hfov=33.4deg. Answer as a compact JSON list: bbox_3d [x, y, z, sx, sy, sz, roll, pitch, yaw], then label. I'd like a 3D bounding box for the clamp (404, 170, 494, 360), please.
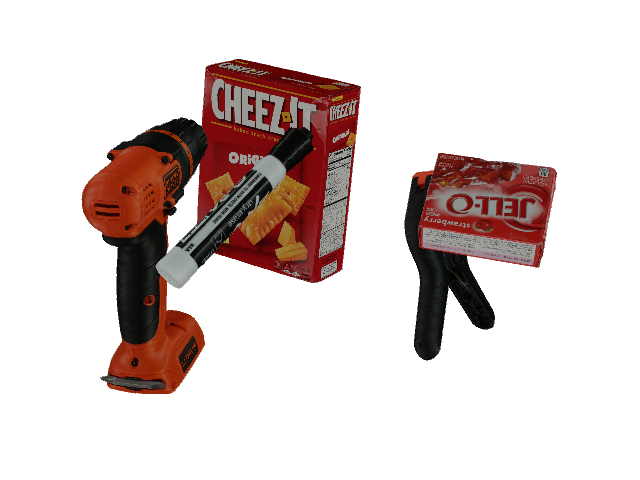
[{"bbox_3d":[0.108,0.024,0.985,0.039,0.171,0.120,-12,13,35],"label":"clamp"}]

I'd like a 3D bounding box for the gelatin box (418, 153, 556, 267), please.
[{"bbox_3d":[0.121,-0.024,0.772,0.089,0.073,0.030,9,-37,13],"label":"gelatin box"}]

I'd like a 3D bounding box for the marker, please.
[{"bbox_3d":[-0.046,-0.022,0.603,0.121,0.020,0.020,-48,21,-21],"label":"marker"}]

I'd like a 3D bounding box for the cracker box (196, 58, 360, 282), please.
[{"bbox_3d":[-0.051,-0.076,1.169,0.164,0.214,0.072,17,24,28],"label":"cracker box"}]

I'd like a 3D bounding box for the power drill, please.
[{"bbox_3d":[-0.126,0.009,0.824,0.057,0.188,0.184,3,22,13],"label":"power drill"}]
